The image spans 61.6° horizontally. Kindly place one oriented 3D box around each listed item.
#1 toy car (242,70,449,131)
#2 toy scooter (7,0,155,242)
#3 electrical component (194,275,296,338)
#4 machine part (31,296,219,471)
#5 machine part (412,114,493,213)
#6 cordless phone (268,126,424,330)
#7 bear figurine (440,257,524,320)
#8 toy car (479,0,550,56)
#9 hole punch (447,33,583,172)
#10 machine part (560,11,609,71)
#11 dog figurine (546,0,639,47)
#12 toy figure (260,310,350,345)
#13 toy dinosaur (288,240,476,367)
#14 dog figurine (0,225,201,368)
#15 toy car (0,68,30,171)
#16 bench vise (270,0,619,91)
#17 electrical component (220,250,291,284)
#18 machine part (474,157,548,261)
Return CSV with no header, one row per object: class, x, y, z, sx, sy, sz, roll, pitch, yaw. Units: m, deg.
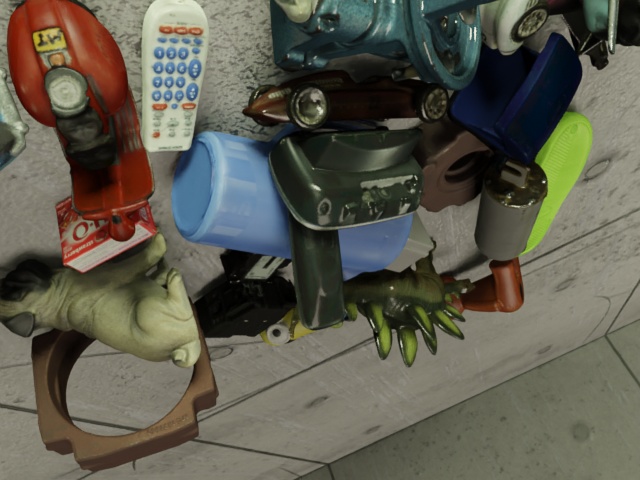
toy car,0.027,-0.131,0.501,0.202,0.089,0.053,-8,110,-30
toy scooter,-0.170,-0.077,0.402,0.075,0.135,0.183,-16,148,-11
electrical component,-0.115,0.103,0.793,0.134,0.058,0.115,-34,152,28
machine part,-0.241,0.167,0.676,0.201,0.201,0.087,-14,151,-18
machine part,0.179,-0.105,0.685,0.179,0.056,0.179,-19,150,-11
cordless phone,0.033,-0.013,0.507,0.146,0.184,0.089,-11,-167,-35
bear figurine,0.289,0.089,1.045,0.196,0.131,0.120,-6,-162,30
toy car,0.164,-0.244,0.434,0.056,0.073,0.201,-20,150,-15
hole punch,0.215,-0.144,0.556,0.115,0.092,0.142,24,98,-29
machine part,0.249,-0.231,0.526,0.039,0.084,0.138,-13,153,41
dog figurine,0.266,-0.262,0.408,0.108,0.191,0.219,3,158,-17
toy figure,-0.016,0.117,0.879,0.180,0.082,0.089,-23,149,-5
toy dinosaur,0.108,0.078,0.788,0.471,0.199,0.105,5,136,-43
dog figurine,-0.243,0.088,0.589,0.190,0.172,0.121,-20,140,-22
toy car,-0.294,-0.066,0.383,0.162,0.109,0.103,-25,175,-20
bench vise,0.085,-0.179,0.391,0.241,0.128,0.223,0,176,38
electrical component,-0.071,0.009,0.697,0.075,0.048,0.119,1,141,-38
machine part,0.253,-0.037,0.724,0.079,0.079,0.243,-24,153,-1
